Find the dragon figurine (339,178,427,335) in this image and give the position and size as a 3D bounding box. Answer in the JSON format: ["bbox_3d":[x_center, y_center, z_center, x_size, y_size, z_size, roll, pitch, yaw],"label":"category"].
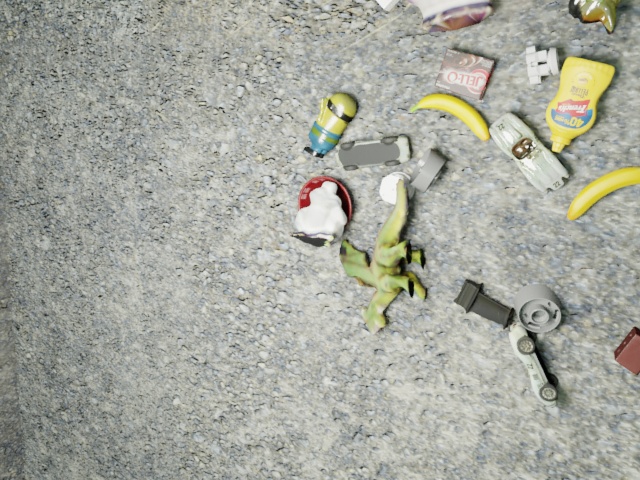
[{"bbox_3d":[0.144,0.048,1.320,0.242,0.407,0.123,0,12,37],"label":"dragon figurine"}]

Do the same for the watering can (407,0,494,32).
[{"bbox_3d":[0.326,-0.575,1.099,0.346,0.223,0.105,-4,9,29],"label":"watering can"}]

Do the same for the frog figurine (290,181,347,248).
[{"bbox_3d":[0.004,-0.067,1.323,0.137,0.162,0.121,-4,-28,37],"label":"frog figurine"}]
